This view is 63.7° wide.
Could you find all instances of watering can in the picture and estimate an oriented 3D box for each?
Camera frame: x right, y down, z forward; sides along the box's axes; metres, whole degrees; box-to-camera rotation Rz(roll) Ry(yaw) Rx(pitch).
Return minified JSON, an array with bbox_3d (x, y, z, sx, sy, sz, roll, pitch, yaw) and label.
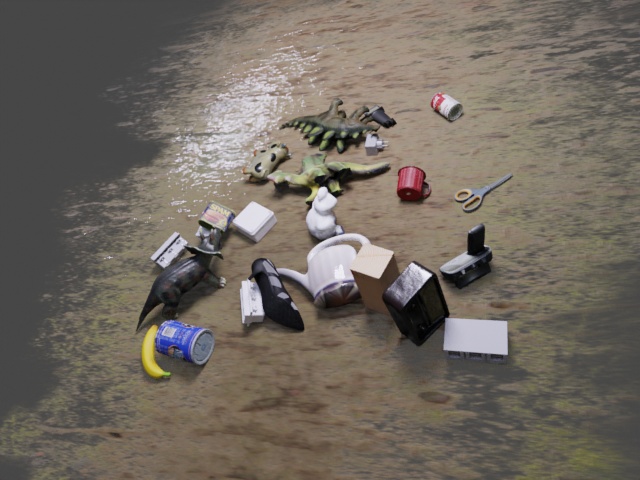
[{"bbox_3d":[0.003,0.108,1.534,0.345,0.102,0.230,-25,47,16],"label":"watering can"}]

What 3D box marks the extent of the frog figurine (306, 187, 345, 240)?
[{"bbox_3d":[0.005,-0.083,1.640,0.122,0.156,0.141,-15,50,10],"label":"frog figurine"}]

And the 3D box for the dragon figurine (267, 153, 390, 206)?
[{"bbox_3d":[0.017,-0.254,1.822,0.412,0.119,0.248,-18,41,-13],"label":"dragon figurine"}]
